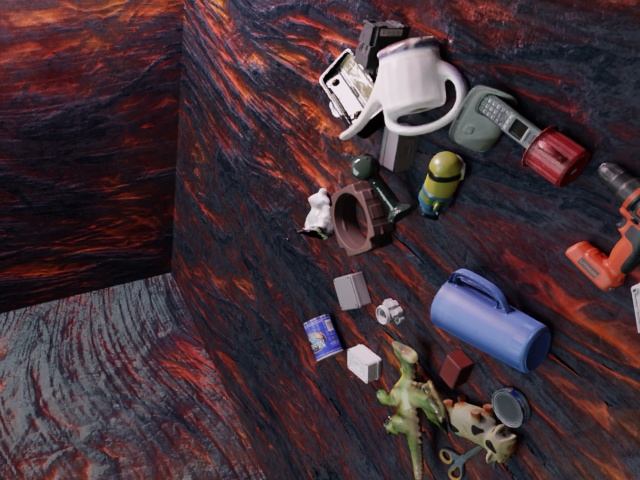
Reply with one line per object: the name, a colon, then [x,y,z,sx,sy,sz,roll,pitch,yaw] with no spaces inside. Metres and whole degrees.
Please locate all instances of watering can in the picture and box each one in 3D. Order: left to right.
watering can: [0.181,-0.358,1.237,0.346,0.104,0.224,-4,94,35]

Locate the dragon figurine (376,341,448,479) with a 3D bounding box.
dragon figurine: [0.265,0.473,1.394,0.240,0.123,0.413,139,116,-69]

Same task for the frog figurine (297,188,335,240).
frog figurine: [0.005,-0.087,1.724,0.136,0.122,0.162,-35,35,66]
